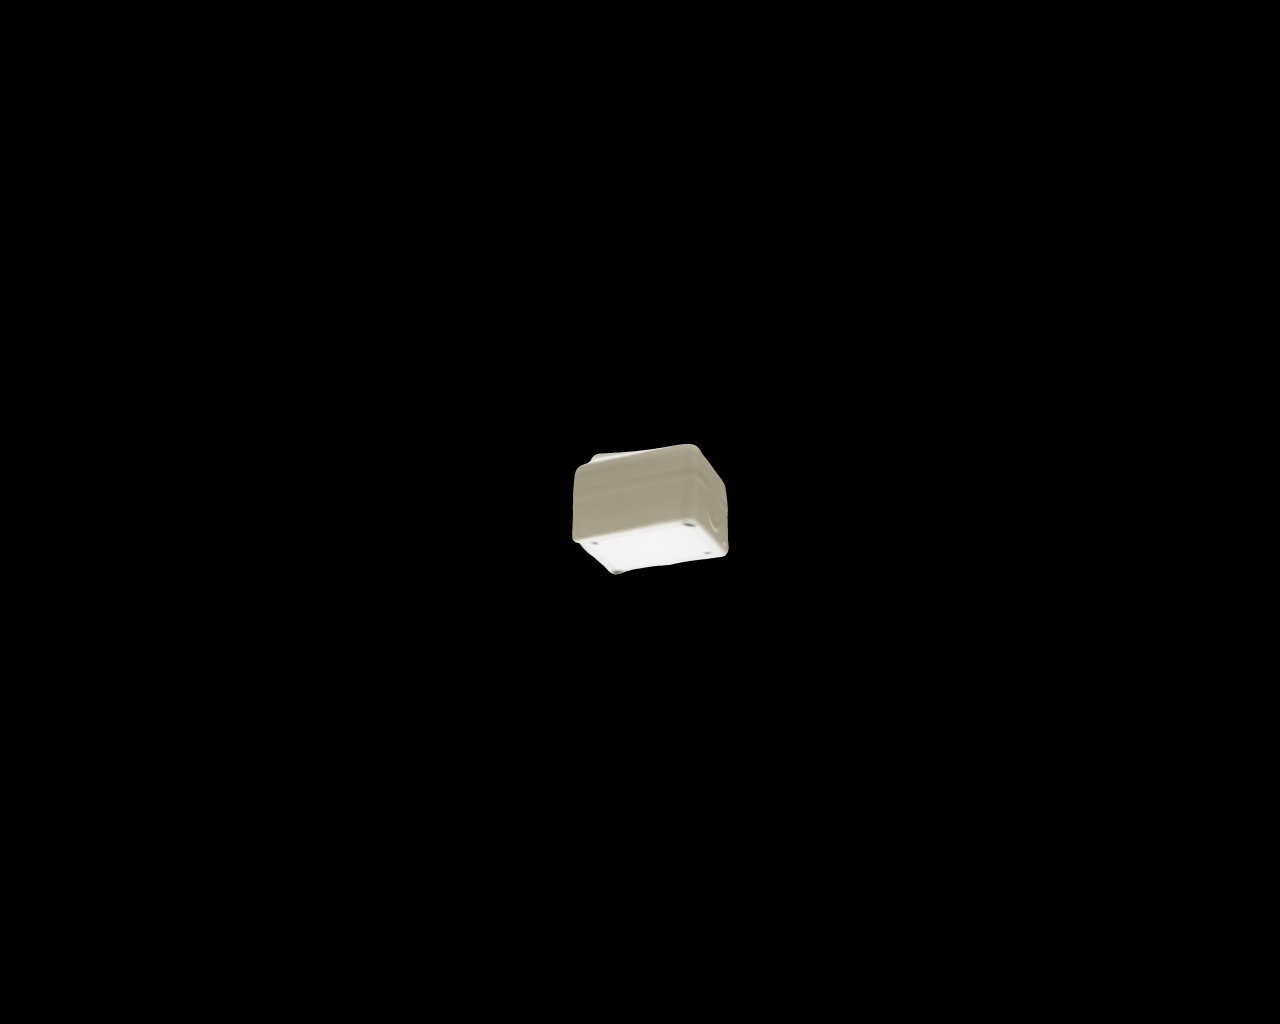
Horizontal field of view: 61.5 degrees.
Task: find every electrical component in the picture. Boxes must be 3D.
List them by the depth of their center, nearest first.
[{"bbox_3d":[0.001,-0.003,0.650,0.096,0.061,0.061,-10,-28,20],"label":"electrical component"}]
